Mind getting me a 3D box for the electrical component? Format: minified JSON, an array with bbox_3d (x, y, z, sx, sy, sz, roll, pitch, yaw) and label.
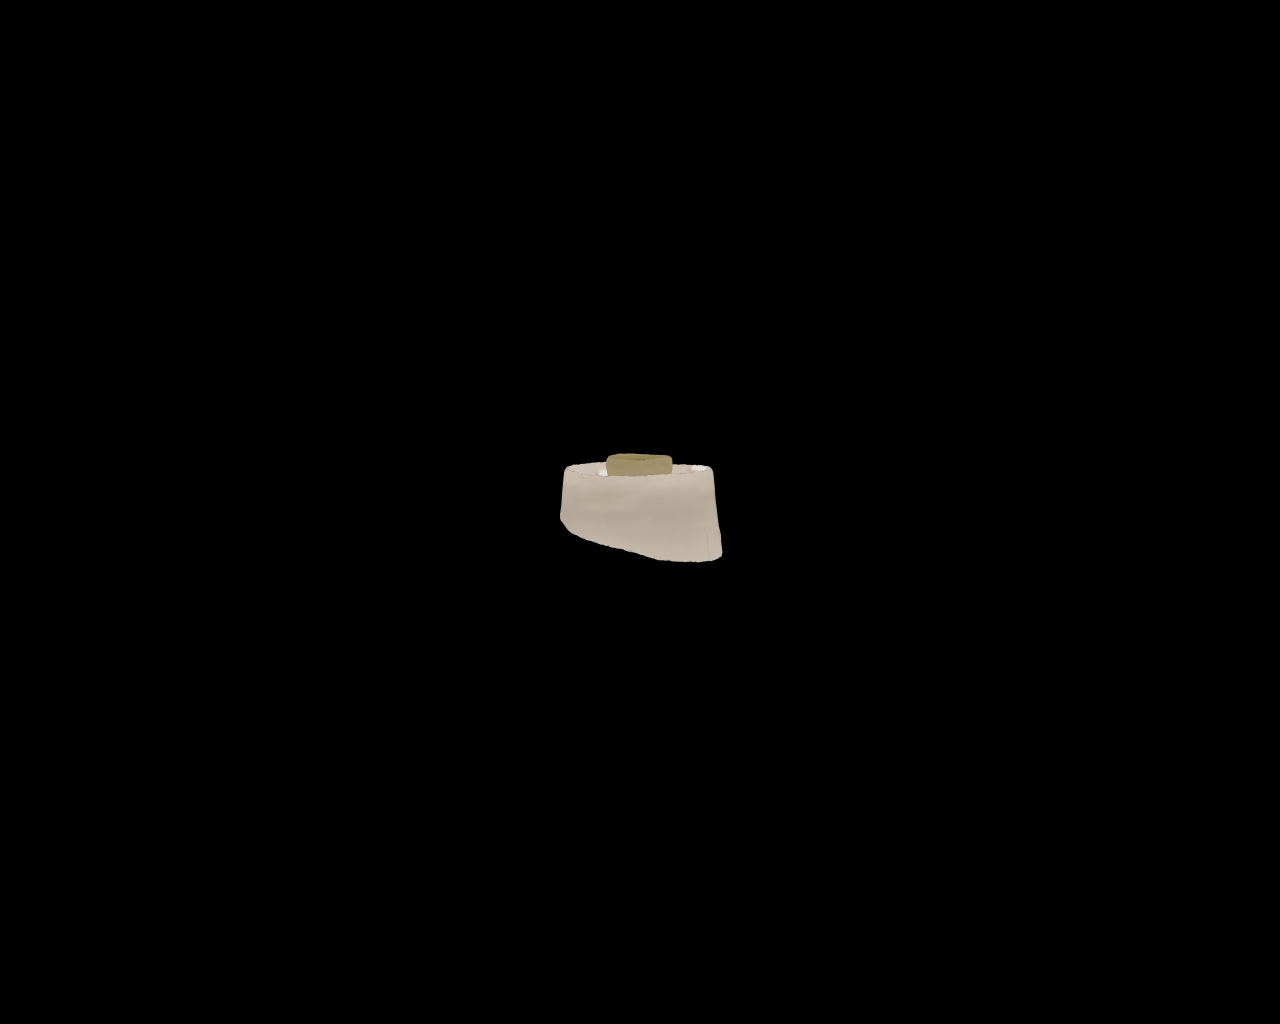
[{"bbox_3d":[0.001,-0.003,0.650,0.099,0.064,0.099,0,7,0],"label":"electrical component"}]
